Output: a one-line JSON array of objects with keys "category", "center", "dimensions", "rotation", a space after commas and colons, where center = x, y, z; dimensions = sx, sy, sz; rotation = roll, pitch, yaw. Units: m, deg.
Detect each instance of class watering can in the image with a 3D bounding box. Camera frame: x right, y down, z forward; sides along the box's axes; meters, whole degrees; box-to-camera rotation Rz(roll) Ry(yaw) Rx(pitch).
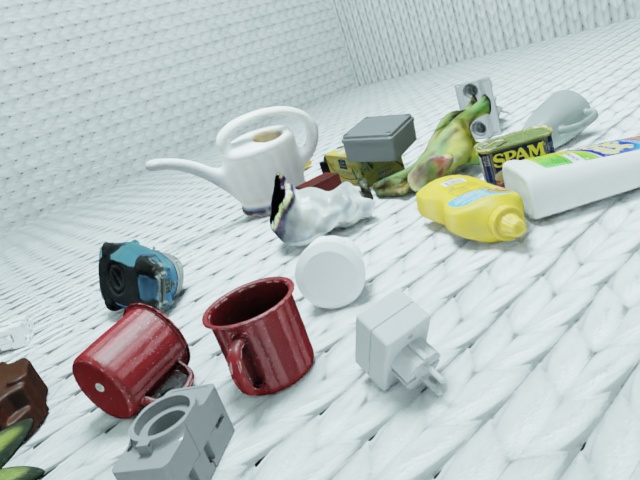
[{"category": "watering can", "center": [-0.156, -0.143, 1.059], "dimensions": [0.349, 0.219, 0.106], "rotation": [-23, 35, -10]}]

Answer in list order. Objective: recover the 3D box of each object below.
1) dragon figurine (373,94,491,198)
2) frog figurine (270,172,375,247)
[{"category": "dragon figurine", "center": [0.201, -0.157, 0.945], "dimensions": [0.242, 0.121, 0.414], "rotation": [-26, 9, 7]}, {"category": "frog figurine", "center": [0.003, -0.042, 0.841], "dimensions": [0.159, 0.123, 0.137], "rotation": [13, -1, -19]}]
